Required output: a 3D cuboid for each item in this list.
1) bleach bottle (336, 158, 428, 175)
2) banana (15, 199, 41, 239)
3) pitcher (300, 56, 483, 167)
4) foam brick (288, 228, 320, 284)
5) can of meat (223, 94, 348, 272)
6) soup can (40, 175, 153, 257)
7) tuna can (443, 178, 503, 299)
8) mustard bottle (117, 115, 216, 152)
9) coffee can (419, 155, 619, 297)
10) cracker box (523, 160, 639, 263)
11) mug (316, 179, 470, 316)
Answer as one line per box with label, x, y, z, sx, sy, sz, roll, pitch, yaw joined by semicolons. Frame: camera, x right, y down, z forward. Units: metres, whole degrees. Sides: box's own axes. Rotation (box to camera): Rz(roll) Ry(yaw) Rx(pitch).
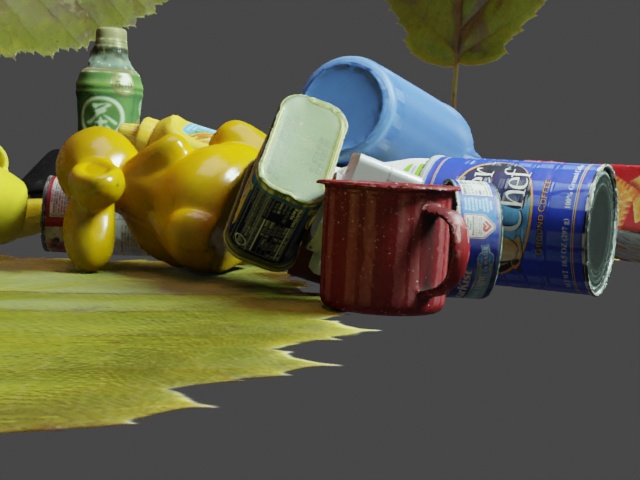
bleach bottle;0.115;-0.037;0.983;0.251;0.068;0.102;14;51;27
banana;-0.331;-0.027;1.016;0.198;0.037;0.069;-1;-34;2
pitcher;0.061;-0.117;1.153;0.149;0.145;0.242;-30;-19;18
foam brick;0.014;0.007;0.836;0.052;0.051;0.078;2;5;-24
can of meat;-0.024;-0.043;0.764;0.057;0.102;0.084;22;-39;-7
soup can;-0.190;-0.021;0.945;0.102;0.068;0.068;3;4;-3
tuna can;0.104;0.000;0.763;0.033;0.086;0.086;4;4;-5
mustard bottle;-0.089;-0.070;0.953;0.191;0.058;0.096;17;12;4
coffee can;0.154;-0.013;0.845;0.140;0.103;0.102;5;5;27
cracker box;0.317;-0.022;1.039;0.164;0.072;0.214;19;-4;-32
mug;0.050;0.005;0.679;0.093;0.081;0.117;-1;6;-41
